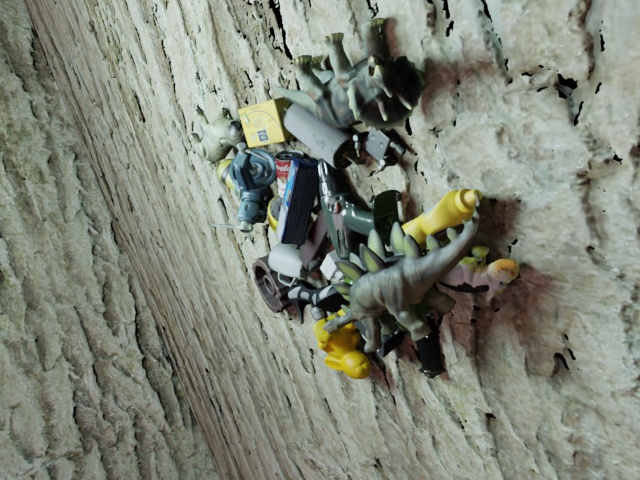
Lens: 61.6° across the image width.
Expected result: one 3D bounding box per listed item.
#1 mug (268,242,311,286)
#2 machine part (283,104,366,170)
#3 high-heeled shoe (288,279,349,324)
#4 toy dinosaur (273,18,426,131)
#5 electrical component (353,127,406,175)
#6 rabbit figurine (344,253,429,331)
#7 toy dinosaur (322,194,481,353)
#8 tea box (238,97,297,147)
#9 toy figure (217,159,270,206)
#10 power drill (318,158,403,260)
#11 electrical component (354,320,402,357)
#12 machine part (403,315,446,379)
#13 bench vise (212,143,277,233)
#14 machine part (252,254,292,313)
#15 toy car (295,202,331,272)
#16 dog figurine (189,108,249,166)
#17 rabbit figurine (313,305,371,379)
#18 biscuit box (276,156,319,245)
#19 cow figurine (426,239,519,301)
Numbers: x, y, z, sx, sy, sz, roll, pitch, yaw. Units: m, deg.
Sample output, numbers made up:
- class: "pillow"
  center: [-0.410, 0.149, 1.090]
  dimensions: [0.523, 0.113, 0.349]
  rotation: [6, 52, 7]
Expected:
- class: "mug"
  center: [-0.075, 0.070, 1.418]
  dimensions: [0.107, 0.081, 0.109]
  rotation: [21, 103, 39]
- class: "machine part"
  center: [0.003, -0.220, 1.120]
  dimensions: [0.243, 0.079, 0.079]
  rotation: [45, 142, 31]
- class: "high-heeled shoe"
  center: [0.000, 0.120, 1.390]
  dimensions: [0.249, 0.086, 0.145]
  rotation: [-37, 47, 39]
- class: "toy dinosaur"
  center: [0.046, -0.272, 1.000]
  dimensions: [0.405, 0.131, 0.192]
  rotation: [-6, 105, 63]
- class: "electrical component"
  center: [0.111, -0.176, 1.024]
  dimensions: [0.102, 0.045, 0.078]
  rotation: [52, 147, 20]
- class: "rabbit figurine"
  center: [0.150, 0.102, 1.082]
  dimensions: [0.159, 0.121, 0.170]
  rotation: [61, 151, -5]
- class: "toy dinosaur"
  center: [0.135, 0.076, 0.946]
  dimensions: [0.198, 0.105, 0.471]
  rotation: [51, 135, -3]
- class: "tea box"
  center: [-0.115, -0.277, 1.263]
  dimensions: [0.170, 0.068, 0.098]
  rotation: [3, 112, 54]
- class: "toy figure"
  center: [-0.208, -0.153, 1.460]
  dimensions: [0.180, 0.089, 0.082]
  rotation: [53, 141, 22]
- class: "power drill"
  center: [0.074, -0.067, 1.118]
  dimensions: [0.207, 0.086, 0.231]
  rotation: [5, 108, 50]
- class: "electrical component"
  center: [0.129, 0.198, 1.217]
  dimensions: [0.115, 0.058, 0.134]
  rotation: [50, 165, 25]
- class: "machine part"
  center: [0.222, 0.222, 1.139]
  dimensions: [0.084, 0.039, 0.138]
  rotation: [-7, 103, 48]
- class: "bench vise"
  center: [-0.173, -0.141, 1.294]
  dimensions: [0.129, 0.223, 0.240]
  rotation: [18, 159, 10]
- class: "machine part"
  center: [-0.134, 0.126, 1.560]
  dimensions: [0.180, 0.056, 0.179]
  rotation: [43, 145, 40]
- class: "toy car"
  center: [-0.003, -0.004, 1.296]
  dimensions: [0.089, 0.053, 0.202]
  rotation: [54, 142, 25]
- class: "dog figurine"
  center: [-0.250, -0.251, 1.412]
  dimensions: [0.191, 0.121, 0.172]
  rotation: [40, 140, 41]
- class: "rabbit figurine"
  center: [0.057, 0.272, 1.332]
  dimensions: [0.173, 0.122, 0.162]
  rotation: [54, 151, 17]
- class: "biscuit box"
  center: [-0.050, -0.089, 1.245]
  dimensions: [0.059, 0.063, 0.202]
  rotation: [-120, 39, -55]
- class: "cow figurine"
  center: [0.268, 0.062, 0.934]
  dimensions: [0.168, 0.068, 0.098]
  rotation: [21, 133, 52]
